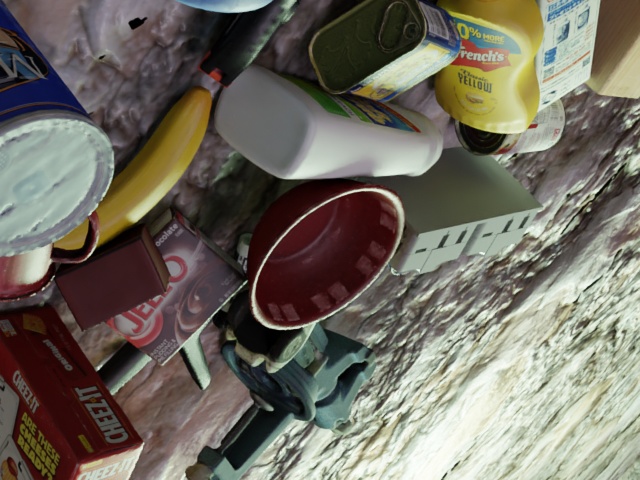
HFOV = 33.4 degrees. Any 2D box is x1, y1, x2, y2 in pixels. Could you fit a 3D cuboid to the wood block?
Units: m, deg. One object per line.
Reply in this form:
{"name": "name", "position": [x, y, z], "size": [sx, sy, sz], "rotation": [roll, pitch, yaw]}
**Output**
{"name": "wood block", "position": [0.320, -0.249, 1.037], "size": [0.090, 0.091, 0.206], "rotation": [-5, 134, -47]}

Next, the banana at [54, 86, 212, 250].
{"name": "banana", "position": [-0.155, -0.041, 0.830], "size": [0.197, 0.037, 0.069], "rotation": [-37, 150, -5]}

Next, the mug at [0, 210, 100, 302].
{"name": "mug", "position": [-0.211, -0.015, 0.739], "size": [0.117, 0.093, 0.082], "rotation": [13, 123, -13]}

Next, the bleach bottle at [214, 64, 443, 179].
{"name": "bleach bottle", "position": [0.028, -0.095, 0.922], "size": [0.250, 0.103, 0.068], "rotation": [-4, 127, -55]}

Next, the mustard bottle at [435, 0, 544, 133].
{"name": "mustard bottle", "position": [0.146, -0.177, 0.932], "size": [0.058, 0.096, 0.191], "rotation": [-55, 155, -25]}

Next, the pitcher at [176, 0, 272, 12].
{"name": "pitcher", "position": [-0.045, -0.251, 0.591], "size": [0.149, 0.145, 0.243], "rotation": [8, 133, -18]}

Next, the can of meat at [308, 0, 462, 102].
{"name": "can of meat", "position": [0.056, -0.156, 0.868], "size": [0.102, 0.057, 0.083], "rotation": [-29, 165, 27]}

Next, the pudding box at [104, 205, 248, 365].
{"name": "pudding box", "position": [-0.133, 0.040, 0.920], "size": [0.113, 0.039, 0.090], "rotation": [-46, 116, 5]}

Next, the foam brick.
{"name": "foam brick", "position": [-0.166, 0.029, 0.860], "size": [0.078, 0.051, 0.053], "rotation": [-25, -166, 3]}

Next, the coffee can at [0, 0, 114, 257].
{"name": "coffee can", "position": [-0.200, -0.074, 0.634], "size": [0.102, 0.140, 0.103], "rotation": [-28, 148, -20]}

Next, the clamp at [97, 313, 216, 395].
{"name": "clamp", "position": [-0.150, 0.087, 1.001], "size": [0.164, 0.036, 0.210], "rotation": [-16, 140, -40]}

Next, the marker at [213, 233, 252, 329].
{"name": "marker", "position": [-0.083, 0.043, 1.038], "size": [0.020, 0.020, 0.121], "rotation": [-15, 141, -36]}

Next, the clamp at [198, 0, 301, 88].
{"name": "clamp", "position": [-0.030, -0.172, 0.745], "size": [0.172, 0.039, 0.120], "rotation": [-53, -171, 21]}

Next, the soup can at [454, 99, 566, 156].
{"name": "soup can", "position": [0.195, -0.122, 1.085], "size": [0.102, 0.069, 0.069], "rotation": [-9, 137, -43]}

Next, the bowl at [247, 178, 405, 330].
{"name": "bowl", "position": [-0.006, 0.001, 0.922], "size": [0.162, 0.055, 0.162], "rotation": [-27, 145, -21]}

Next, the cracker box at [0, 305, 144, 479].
{"name": "cracker box", "position": [-0.243, 0.188, 0.905], "size": [0.071, 0.164, 0.214], "rotation": [-11, 139, -44]}

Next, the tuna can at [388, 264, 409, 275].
{"name": "tuna can", "position": [0.105, -0.001, 1.163], "size": [0.086, 0.034, 0.086], "rotation": [-28, 157, -13]}
